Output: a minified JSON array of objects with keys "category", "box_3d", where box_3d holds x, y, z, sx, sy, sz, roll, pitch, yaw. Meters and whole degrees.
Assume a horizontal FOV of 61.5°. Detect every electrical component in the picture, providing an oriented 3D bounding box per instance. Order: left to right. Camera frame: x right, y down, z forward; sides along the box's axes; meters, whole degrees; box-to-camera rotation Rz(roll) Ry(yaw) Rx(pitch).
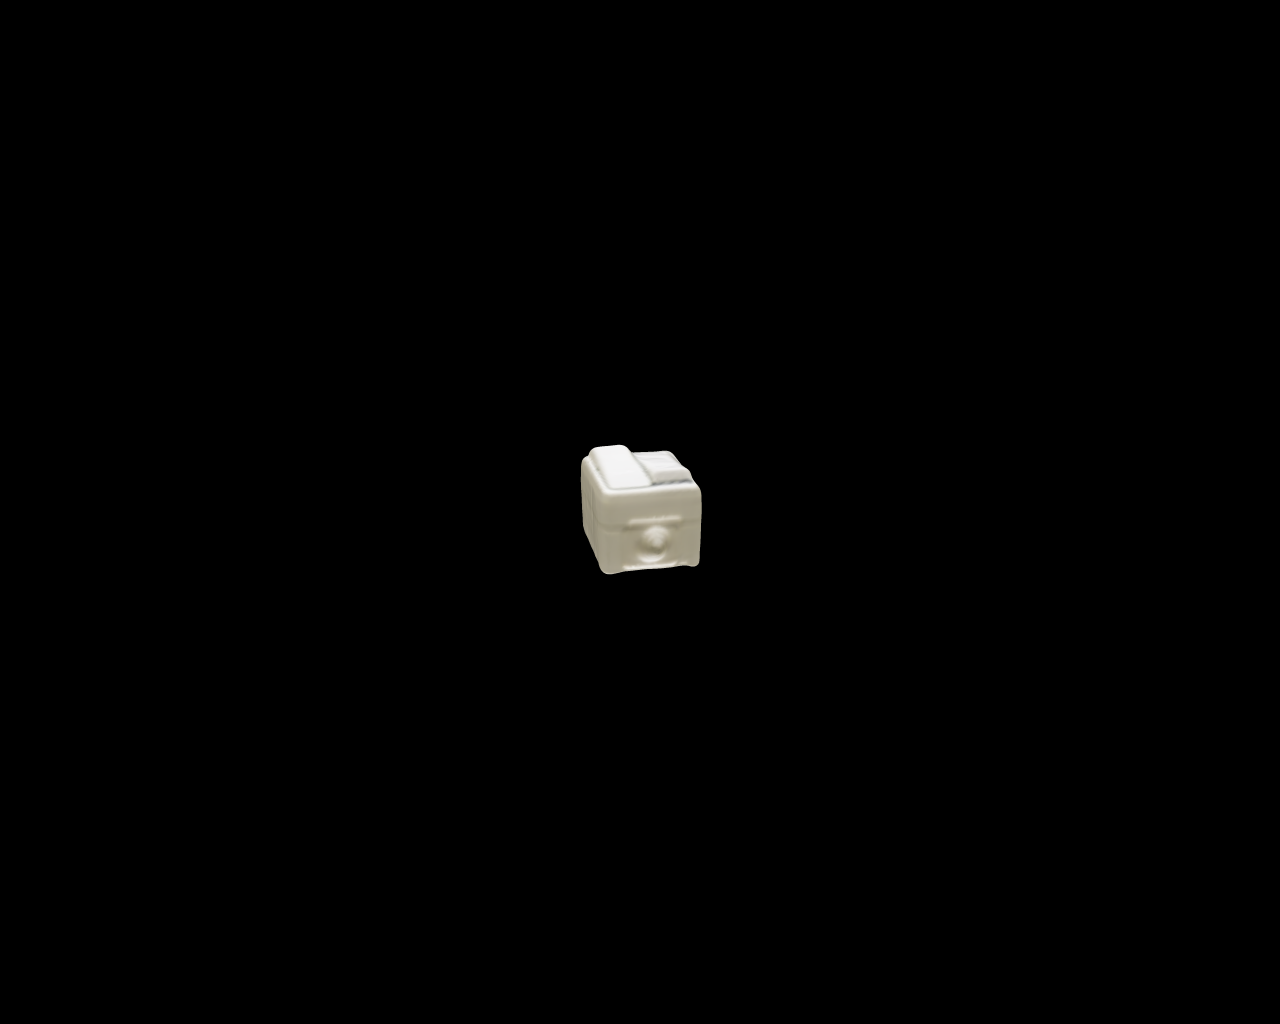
[{"category":"electrical component","box_3d":[0.001,-0.003,0.650,0.062,0.061,0.096,-4,21,-11]}]
